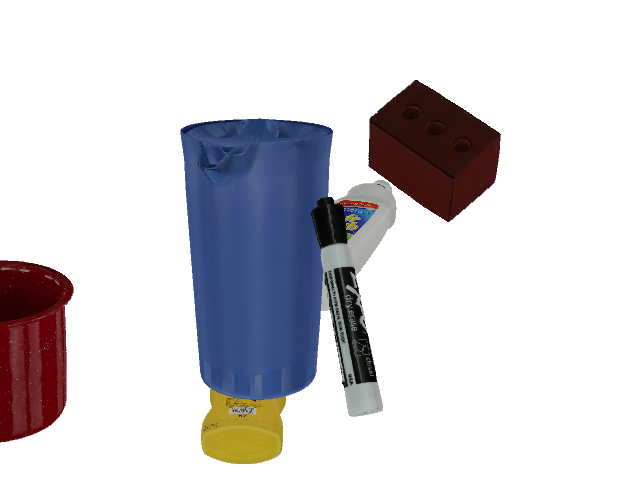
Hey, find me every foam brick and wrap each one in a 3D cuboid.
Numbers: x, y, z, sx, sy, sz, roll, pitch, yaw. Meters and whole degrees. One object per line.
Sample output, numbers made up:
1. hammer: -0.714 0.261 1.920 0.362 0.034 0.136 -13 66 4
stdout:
1. foam brick: 0.078 -0.062 0.741 0.078 0.053 0.051 37 -28 24

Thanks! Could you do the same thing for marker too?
1. marker: 0.014 0.034 0.582 0.020 0.121 0.020 -10 -14 -3

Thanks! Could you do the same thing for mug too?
1. mug: -0.199 0.071 0.628 0.093 0.081 0.117 12 23 21

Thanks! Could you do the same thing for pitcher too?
1. pitcher: -0.051 0.011 0.969 0.149 0.243 0.145 -5 16 -20

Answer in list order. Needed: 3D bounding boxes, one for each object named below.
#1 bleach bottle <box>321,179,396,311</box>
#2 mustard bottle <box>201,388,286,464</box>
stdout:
1. bleach bottle: 0.023 -0.008 1.340 0.103 0.068 0.250 12 35 22
2. mustard bottle: -0.092 0.200 1.332 0.096 0.058 0.191 -1 25 1
